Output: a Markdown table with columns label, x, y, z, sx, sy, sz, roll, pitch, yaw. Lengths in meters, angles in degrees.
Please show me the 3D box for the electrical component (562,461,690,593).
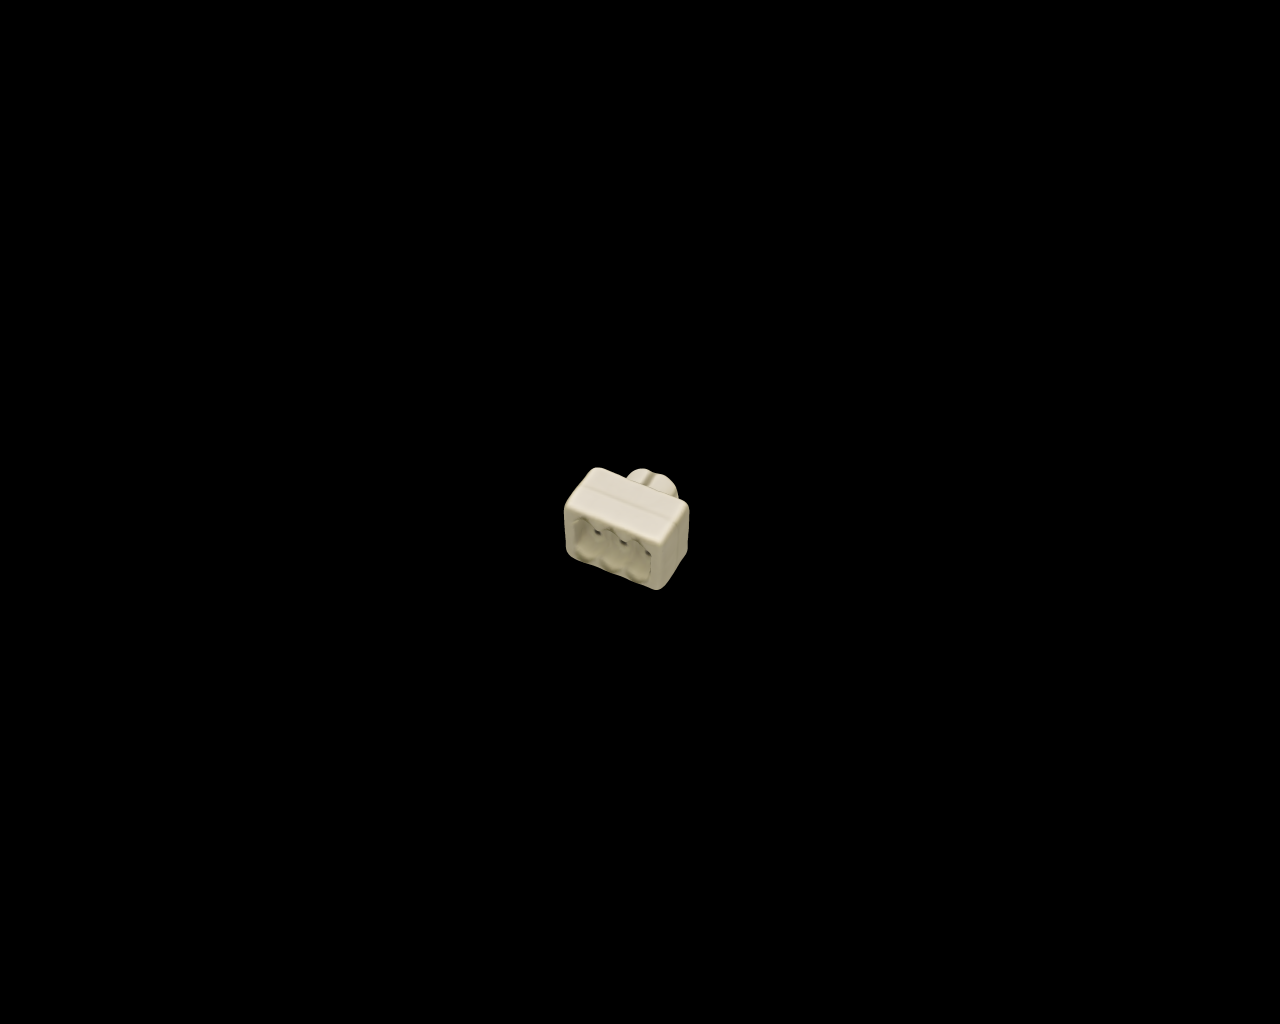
| label | x | y | z | sx | sy | sz | roll | pitch | yaw |
| --- | --- | --- | --- | --- | --- | --- | --- | --- | --- |
| electrical component | 0.001 | -0.003 | 0.650 | 0.066 | 0.077 | 0.047 | 22 | -38 | 18 |
